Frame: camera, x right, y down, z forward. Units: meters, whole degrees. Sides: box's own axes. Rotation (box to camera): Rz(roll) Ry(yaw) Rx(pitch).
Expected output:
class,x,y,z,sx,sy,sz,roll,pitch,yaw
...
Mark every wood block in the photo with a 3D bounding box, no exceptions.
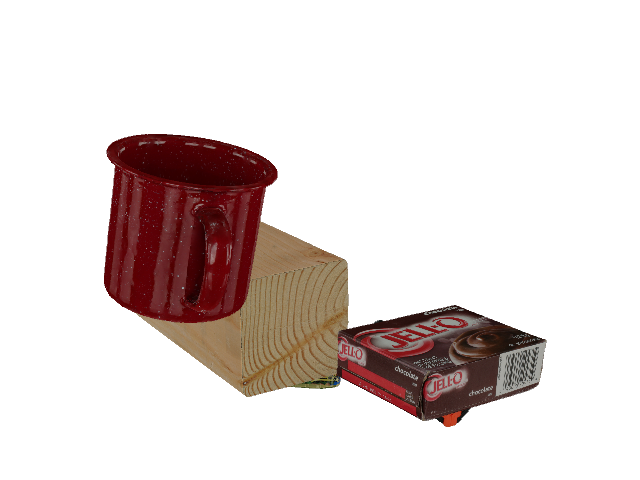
class,x,y,z,sx,sy,sz,roll,pitch,yaw
wood block,-0.071,0.039,0.845,0.090,0.090,0.206,-11,19,-31

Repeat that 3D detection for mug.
class,x,y,z,sx,sy,sz,roll,pitch,yaw
mug,-0.071,-0.002,0.580,0.093,0.081,0.117,1,22,-25

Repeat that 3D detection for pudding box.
class,x,y,z,sx,sy,sz,roll,pitch,yaw
pudding box,0.081,0.079,0.719,0.113,0.039,0.090,-7,18,-37

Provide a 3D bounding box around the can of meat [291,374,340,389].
class,x,y,z,sx,sy,sz,roll,pitch,yaw
can of meat,-0.021,0.128,1.274,0.102,0.084,0.057,5,13,-3

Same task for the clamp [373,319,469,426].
class,x,y,z,sx,sy,sz,roll,pitch,yaw
clamp,0.126,0.125,1.072,0.120,0.039,0.171,-9,29,-9
